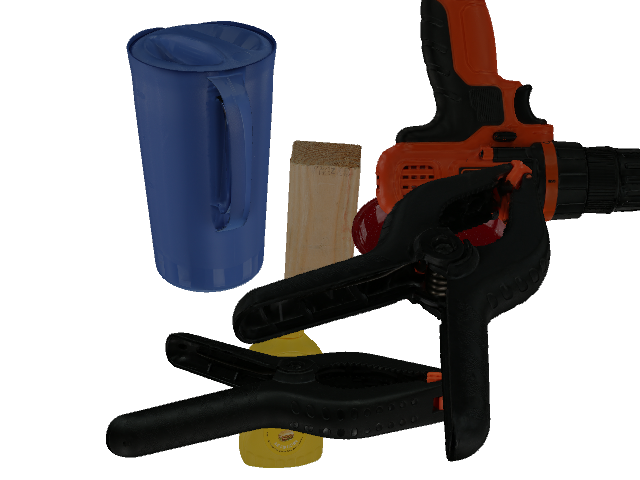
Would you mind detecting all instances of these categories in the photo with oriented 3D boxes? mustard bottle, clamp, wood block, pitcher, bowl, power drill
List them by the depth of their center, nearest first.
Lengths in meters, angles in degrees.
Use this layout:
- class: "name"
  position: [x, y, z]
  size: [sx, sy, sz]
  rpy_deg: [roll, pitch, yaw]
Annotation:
- class: "clamp"
  position: [0.059, 0.023, 0.479]
  size: [0.120, 0.039, 0.171]
  rpy_deg: [38, 56, 24]
- class: "power drill"
  position: [0.126, -0.105, 0.673]
  size: [0.184, 0.188, 0.057]
  rpy_deg: [-1, 2, -2]
- class: "clamp"
  position: [-0.021, 0.093, 0.685]
  size: [0.210, 0.036, 0.164]
  rpy_deg: [-1, 15, -2]
- class: "pitcher"
  position: [-0.104, -0.071, 0.998]
  size: [0.145, 0.243, 0.149]
  rpy_deg: [12, 32, 18]
- class: "bowl"
  position: [0.109, 0.013, 1.005]
  size: [0.162, 0.055, 0.162]
  rpy_deg: [1, 35, -1]
- class: "mustard bottle"
  position: [-0.042, 0.162, 1.217]
  size: [0.096, 0.192, 0.058]
  rpy_deg: [0, 17, -12]
- class: "wood block"
  position: [0.001, -0.017, 1.390]
  size: [0.090, 0.206, 0.091]
  rpy_deg: [4, 25, 0]
